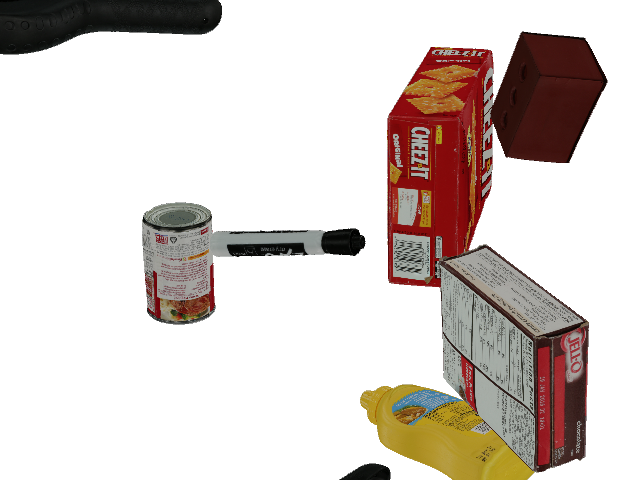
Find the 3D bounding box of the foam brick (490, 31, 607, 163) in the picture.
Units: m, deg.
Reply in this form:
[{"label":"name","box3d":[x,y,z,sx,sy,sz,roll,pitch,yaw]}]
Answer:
[{"label":"foam brick","box3d":[0.161,-0.102,0.764,0.051,0.053,0.078,2,-45,-13]}]

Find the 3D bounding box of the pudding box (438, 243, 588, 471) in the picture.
[{"label":"pudding box","box3d":[0.110,0.066,0.621,0.039,0.090,0.114,-14,27,-19]}]

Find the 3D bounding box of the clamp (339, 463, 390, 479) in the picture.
[{"label":"clamp","box3d":[-0.040,0.198,0.644,0.210,0.036,0.164,-4,28,2]}]

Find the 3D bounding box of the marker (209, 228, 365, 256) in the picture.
[{"label":"marker","box3d":[-0.024,0.002,0.754,0.121,0.020,0.020,-1,0,30]}]

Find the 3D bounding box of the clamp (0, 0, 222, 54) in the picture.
[{"label":"clamp","box3d":[-0.158,-0.146,0.636,0.171,0.039,0.120,-11,31,-29]}]

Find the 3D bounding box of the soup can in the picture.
[{"label":"soup can","box3d":[-0.138,0.022,1.043,0.068,0.102,0.068,0,23,0]}]

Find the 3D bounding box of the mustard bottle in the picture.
[{"label":"mustard bottle","box3d":[0.113,0.183,1.035,0.096,0.058,0.192,-18,25,-41]}]

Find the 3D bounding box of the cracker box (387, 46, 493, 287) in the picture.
[{"label":"cracker box","box3d":[0.118,-0.076,1.010,0.072,0.164,0.213,5,27,16]}]
